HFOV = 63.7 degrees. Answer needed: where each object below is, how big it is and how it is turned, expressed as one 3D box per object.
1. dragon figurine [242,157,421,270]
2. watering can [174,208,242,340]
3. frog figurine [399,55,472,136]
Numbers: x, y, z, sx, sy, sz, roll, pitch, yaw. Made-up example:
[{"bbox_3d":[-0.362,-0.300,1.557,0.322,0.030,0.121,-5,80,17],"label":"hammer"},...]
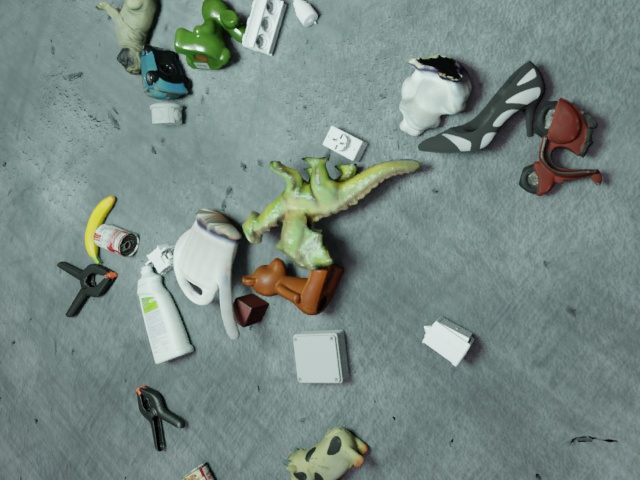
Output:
[{"bbox_3d":[0.003,-0.055,1.091,0.410,0.121,0.245,1,78,27],"label":"dragon figurine"},{"bbox_3d":[-0.248,0.061,1.218,0.352,0.103,0.222,35,106,42],"label":"watering can"},{"bbox_3d":[0.229,-0.286,1.045,0.138,0.125,0.155,20,136,14],"label":"frog figurine"}]
